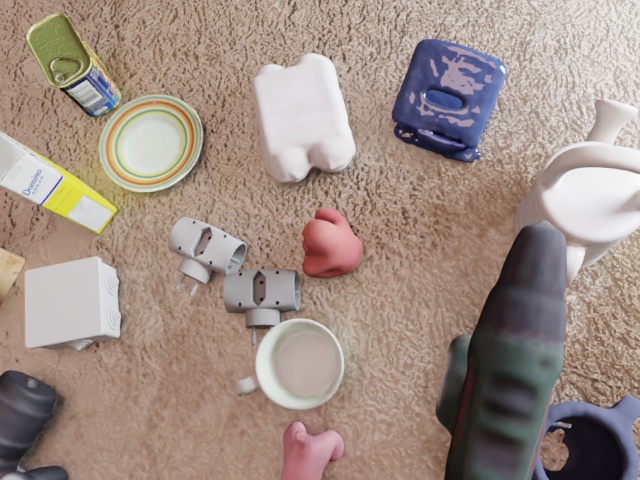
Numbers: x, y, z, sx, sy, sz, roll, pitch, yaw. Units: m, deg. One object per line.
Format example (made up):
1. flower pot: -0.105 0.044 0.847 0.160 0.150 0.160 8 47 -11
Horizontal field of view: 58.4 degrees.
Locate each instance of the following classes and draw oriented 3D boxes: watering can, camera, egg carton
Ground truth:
1. watering can: 0.250 -0.048 0.535 0.101 0.194 0.173 -3 73 7
2. camera: -0.327 0.213 0.580 0.143 0.101 0.137 30 79 14
3. egg carton: -0.023 -0.141 0.662 0.107 0.069 0.150 -15 72 3

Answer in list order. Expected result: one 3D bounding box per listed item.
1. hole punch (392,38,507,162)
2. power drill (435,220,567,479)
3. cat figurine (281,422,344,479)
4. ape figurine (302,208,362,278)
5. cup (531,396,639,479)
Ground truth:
1. hole punch: 0.142 -0.153 0.633 0.108 0.091 0.101 22 78 13
2. power drill: 0.150 0.117 0.492 0.075 0.208 0.230 12 76 11
3. cat figurine: -0.022 0.237 0.526 0.067 0.118 0.128 6 75 9
4. ape figurine: 0.006 0.002 0.605 0.076 0.092 0.078 32 80 15
5. cup: 0.234 0.185 0.521 0.118 0.095 0.091 -42 73 -6
